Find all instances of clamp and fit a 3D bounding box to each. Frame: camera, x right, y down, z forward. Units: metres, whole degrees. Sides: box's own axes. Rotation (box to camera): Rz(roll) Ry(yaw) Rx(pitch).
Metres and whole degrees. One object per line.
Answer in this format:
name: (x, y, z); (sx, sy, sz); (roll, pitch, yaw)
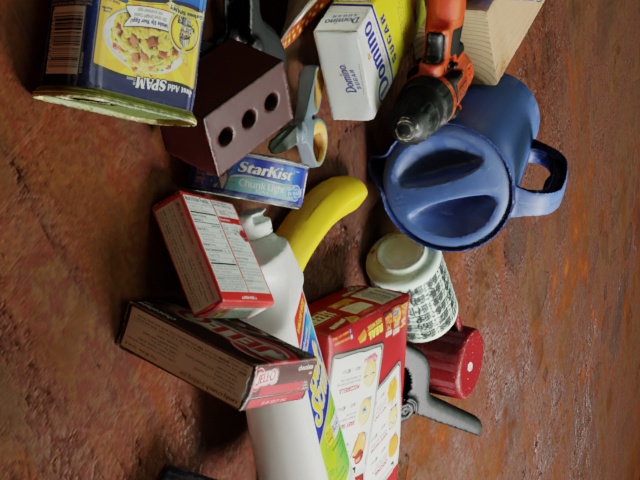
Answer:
clamp: (0.075, 0.181, 1.117); (0.164, 0.036, 0.210); (-37, 124, -12)
clamp: (-0.068, -0.134, 0.771); (0.120, 0.039, 0.171); (-47, 142, -25)

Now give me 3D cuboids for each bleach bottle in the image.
bleach bottle: (-0.031, 0.101, 0.839); (0.102, 0.068, 0.251); (-49, 128, -70)

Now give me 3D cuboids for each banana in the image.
banana: (-0.007, -0.009, 0.938); (0.197, 0.037, 0.070); (-54, 160, -40)

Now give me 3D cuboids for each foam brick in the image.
foam brick: (-0.065, -0.091, 0.723); (0.078, 0.051, 0.053); (-42, 144, -27)

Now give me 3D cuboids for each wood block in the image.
wood block: (0.178, -0.266, 1.155); (0.205, 0.090, 0.091); (-57, 145, -37)

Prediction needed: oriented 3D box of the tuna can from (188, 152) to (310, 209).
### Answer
tuna can: (-0.052, -0.046, 0.776); (0.086, 0.086, 0.034); (7, 93, -63)

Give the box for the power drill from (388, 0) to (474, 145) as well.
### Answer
power drill: (0.102, -0.192, 0.948); (0.184, 0.057, 0.188); (-55, 152, -58)

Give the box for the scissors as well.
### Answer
scissors: (-0.017, -0.104, 0.849); (0.201, 0.016, 0.096); (17, 73, -80)

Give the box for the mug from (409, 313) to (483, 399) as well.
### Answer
mug: (0.133, 0.121, 1.197); (0.093, 0.082, 0.117); (-33, 127, -56)

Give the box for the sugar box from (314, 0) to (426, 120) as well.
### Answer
sugar box: (0.049, -0.194, 0.953); (0.176, 0.048, 0.093); (-67, 152, -43)

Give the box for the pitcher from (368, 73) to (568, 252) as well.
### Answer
pitcher: (0.168, -0.091, 1.112); (0.149, 0.145, 0.242); (51, 32, -7)

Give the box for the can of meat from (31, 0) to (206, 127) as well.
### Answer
can of meat: (-0.118, -0.118, 0.644); (0.101, 0.058, 0.084); (7, 90, -51)

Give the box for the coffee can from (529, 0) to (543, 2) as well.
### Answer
coffee can: (0.150, -0.286, 1.035); (0.102, 0.140, 0.103); (-29, 123, -57)

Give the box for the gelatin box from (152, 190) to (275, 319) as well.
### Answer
gelatin box: (-0.077, 0.012, 0.764); (0.073, 0.030, 0.089); (9, 54, -64)

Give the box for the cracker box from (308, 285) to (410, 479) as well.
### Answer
cracker box: (0.014, 0.162, 0.990); (0.163, 0.072, 0.214); (-21, 117, -59)

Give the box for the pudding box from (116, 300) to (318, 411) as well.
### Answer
pudding box: (-0.071, 0.078, 0.747); (0.089, 0.114, 0.039); (8, 102, -64)
